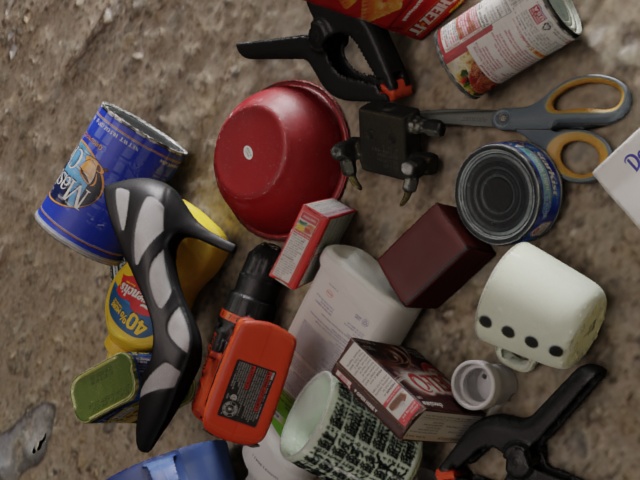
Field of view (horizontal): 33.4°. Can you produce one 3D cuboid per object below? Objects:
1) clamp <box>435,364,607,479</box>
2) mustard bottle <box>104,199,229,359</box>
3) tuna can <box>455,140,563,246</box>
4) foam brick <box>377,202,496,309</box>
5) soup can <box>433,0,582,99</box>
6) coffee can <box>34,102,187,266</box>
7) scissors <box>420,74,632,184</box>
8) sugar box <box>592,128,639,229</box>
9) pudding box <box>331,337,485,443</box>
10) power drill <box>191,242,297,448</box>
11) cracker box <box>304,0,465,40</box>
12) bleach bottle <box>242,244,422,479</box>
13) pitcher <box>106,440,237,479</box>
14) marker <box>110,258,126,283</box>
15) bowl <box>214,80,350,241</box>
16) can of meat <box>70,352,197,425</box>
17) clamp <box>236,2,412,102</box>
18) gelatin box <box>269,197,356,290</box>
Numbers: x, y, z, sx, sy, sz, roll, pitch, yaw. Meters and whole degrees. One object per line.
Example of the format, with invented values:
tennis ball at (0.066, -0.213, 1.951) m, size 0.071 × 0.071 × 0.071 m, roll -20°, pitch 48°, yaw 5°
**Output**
clamp at (0.171, 0.181, 0.843) m, size 0.172 × 0.039 × 0.120 m, roll -33°, pitch 61°, yaw 37°
mustard bottle at (-0.173, 0.056, 1.108) m, size 0.096 × 0.058 × 0.192 m, roll 40°, pitch 109°, yaw 26°
tuna can at (0.153, -0.038, 0.873) m, size 0.086 × 0.033 × 0.086 m, roll 8°, pitch 102°, yaw 43°
foam brick at (0.099, 0.015, 0.908) m, size 0.078 × 0.052 × 0.051 m, roll -45°, pitch 60°, yaw 23°
soup can at (0.154, -0.170, 0.877) m, size 0.102 × 0.068 × 0.068 m, roll -30°, pitch 68°, yaw 31°
coffee can at (-0.218, -0.058, 1.116) m, size 0.103 × 0.102 × 0.140 m, roll 37°, pitch 98°, yaw 34°
scissors at (0.164, -0.083, 0.892) m, size 0.202 × 0.016 × 0.096 m, roll -11°, pitch 78°, yaw 36°
sugar box at (0.289, -0.015, 0.771) m, size 0.093 × 0.048 × 0.176 m, roll -46°, pitch 56°, yaw 24°
pudding box at (0.073, 0.125, 0.877) m, size 0.090 × 0.113 × 0.039 m, roll 41°, pitch 105°, yaw 33°
power drill at (-0.065, 0.096, 0.963) m, size 0.188 × 0.057 × 0.184 m, roll -149°, pitch 77°, yaw -81°
cracker box at (0.011, -0.267, 0.906) m, size 0.072 × 0.213 × 0.164 m, roll -40°, pitch 62°, yaw 30°
bleach bottle at (-0.009, 0.134, 0.972) m, size 0.103 × 0.067 × 0.251 m, roll 42°, pitch 112°, yaw 32°
pitcher at (-0.111, 0.315, 0.982) m, size 0.145 × 0.149 × 0.243 m, roll -34°, pitch 69°, yaw 29°
marker at (-0.221, 0.036, 1.172) m, size 0.020 × 0.020 × 0.121 m, roll -16°, pitch 76°, yaw 35°
bowl at (-0.051, -0.081, 1.032) m, size 0.162 × 0.055 × 0.162 m, roll -5°, pitch 81°, yaw 37°
can of meat at (-0.194, 0.153, 1.099) m, size 0.102 × 0.083 × 0.057 m, roll -30°, pitch 66°, yaw 30°
clamp at (0.002, -0.189, 1.003) m, size 0.210 × 0.036 × 0.165 m, roll 49°, pitch 136°, yaw 20°
gelatin box at (-0.006, 0.001, 0.967) m, size 0.030 × 0.089 × 0.073 m, roll 30°, pitch 105°, yaw 12°
